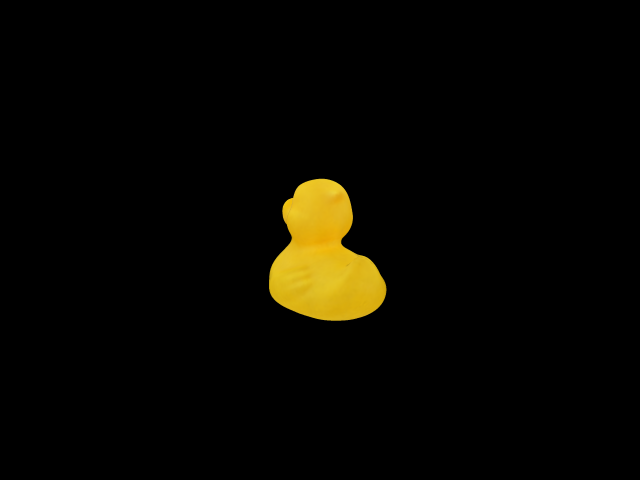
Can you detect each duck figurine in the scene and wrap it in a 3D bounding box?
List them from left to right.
[{"bbox_3d":[0.004,0.001,0.400,0.078,0.086,0.104,-11,21,-30],"label":"duck figurine"}]
